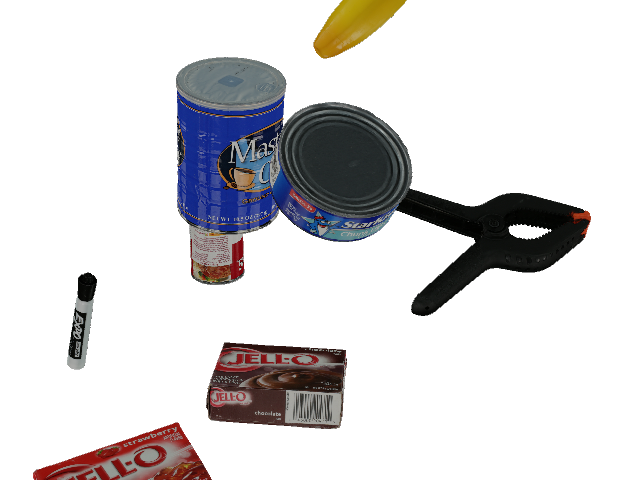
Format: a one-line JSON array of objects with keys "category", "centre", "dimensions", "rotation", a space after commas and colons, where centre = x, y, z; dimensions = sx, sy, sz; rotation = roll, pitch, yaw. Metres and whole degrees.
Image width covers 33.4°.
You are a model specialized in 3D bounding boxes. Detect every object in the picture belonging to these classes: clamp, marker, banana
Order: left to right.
[{"category": "marker", "centre": [-0.243, 0.082, 1.086], "dimensions": [0.020, 0.121, 0.020], "rotation": [11, 35, -8]}, {"category": "banana", "centre": [0.054, -0.213, 0.812], "dimensions": [0.070, 0.197, 0.037], "rotation": [-10, -44, 41]}, {"category": "clamp", "centre": [0.164, 0.003, 1.040], "dimensions": [0.210, 0.164, 0.036], "rotation": [-2, -41, -5]}]

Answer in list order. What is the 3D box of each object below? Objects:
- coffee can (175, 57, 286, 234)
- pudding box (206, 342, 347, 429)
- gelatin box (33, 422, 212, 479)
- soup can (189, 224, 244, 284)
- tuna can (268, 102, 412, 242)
[{"category": "coffee can", "centre": [-0.087, -0.092, 1.029], "dimensions": [0.103, 0.140, 0.103], "rotation": [3, 34, -2]}, {"category": "pudding box", "centre": [-0.035, 0.122, 0.914], "dimensions": [0.113, 0.039, 0.090], "rotation": [5, 19, 2]}, {"category": "gelatin box", "centre": [-0.107, 0.143, 0.591], "dimensions": [0.089, 0.030, 0.073], "rotation": [-15, 28, -20]}, {"category": "soup can", "centre": [-0.129, -0.005, 1.323], "dimensions": [0.068, 0.102, 0.068], "rotation": [0, 26, 0]}, {"category": "tuna can", "centre": [0.011, -0.042, 0.663], "dimensions": [0.086, 0.086, 0.034], "rotation": [0, -31, -19]}]
